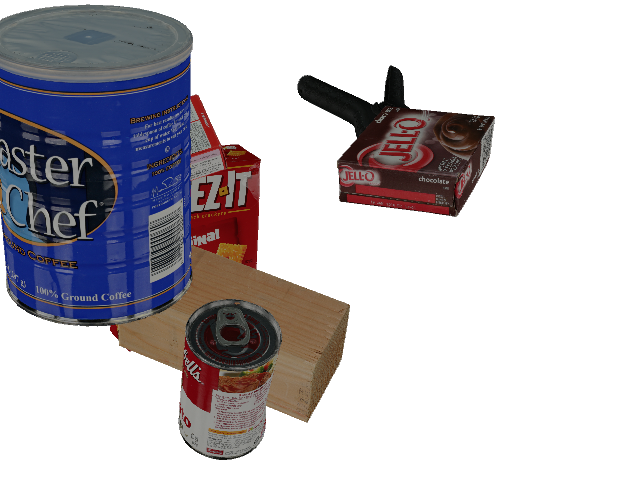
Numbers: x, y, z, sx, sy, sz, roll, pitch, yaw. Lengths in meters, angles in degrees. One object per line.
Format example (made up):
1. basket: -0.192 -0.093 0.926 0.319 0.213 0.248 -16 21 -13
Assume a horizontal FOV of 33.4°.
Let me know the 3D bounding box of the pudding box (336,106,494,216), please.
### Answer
1. pudding box: 0.073 -0.061 0.792 0.090 0.039 0.113 9 29 19

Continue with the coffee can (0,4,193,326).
1. coffee can: -0.118 -0.041 0.560 0.103 0.140 0.103 3 28 -2

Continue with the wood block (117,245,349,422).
1. wood block: -0.085 0.083 1.040 0.206 0.090 0.090 20 47 13

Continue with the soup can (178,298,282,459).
1. soup can: -0.067 0.102 0.776 0.068 0.102 0.068 6 40 -5

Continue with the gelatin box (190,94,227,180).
1. gelatin box: -0.130 -0.076 0.882 0.089 0.030 0.073 -20 48 -8

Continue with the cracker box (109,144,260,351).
1. cracker box: -0.155 0.007 1.220 0.163 0.214 0.072 -9 24 -29

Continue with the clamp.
1. clamp: 0.052 -0.121 1.059 0.120 0.039 0.171 -9 41 -16
